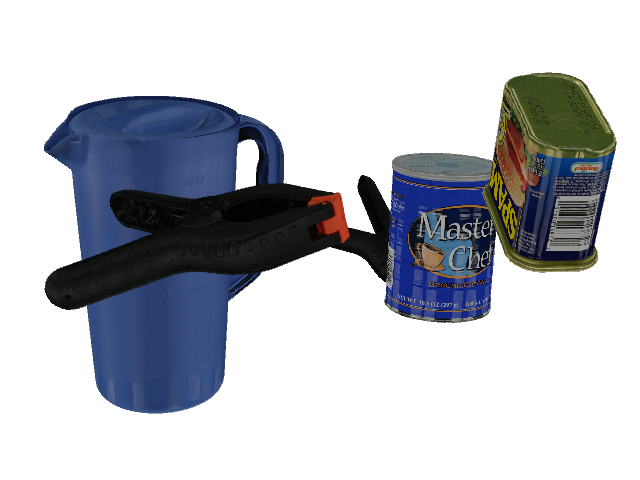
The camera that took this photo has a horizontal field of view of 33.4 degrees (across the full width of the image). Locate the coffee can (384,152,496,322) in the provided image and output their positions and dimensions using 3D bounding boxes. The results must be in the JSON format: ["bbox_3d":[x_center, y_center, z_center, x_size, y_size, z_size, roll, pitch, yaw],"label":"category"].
[{"bbox_3d":[0.115,-0.005,1.010,0.103,0.140,0.103,2,15,-1],"label":"coffee can"}]

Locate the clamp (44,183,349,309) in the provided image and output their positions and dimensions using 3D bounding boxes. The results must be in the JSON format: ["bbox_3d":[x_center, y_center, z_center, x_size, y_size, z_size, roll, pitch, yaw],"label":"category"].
[{"bbox_3d":[-0.072,0.001,0.616,0.172,0.039,0.120,-4,34,24],"label":"clamp"}]

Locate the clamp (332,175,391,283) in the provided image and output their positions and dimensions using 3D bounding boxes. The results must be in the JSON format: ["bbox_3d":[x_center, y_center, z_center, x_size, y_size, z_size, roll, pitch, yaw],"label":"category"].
[{"bbox_3d":[0.067,0.006,1.243,0.164,0.036,0.210,-23,53,-40],"label":"clamp"}]

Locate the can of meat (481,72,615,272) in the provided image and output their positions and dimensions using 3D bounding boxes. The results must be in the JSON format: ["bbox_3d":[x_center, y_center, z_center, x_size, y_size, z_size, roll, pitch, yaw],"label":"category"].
[{"bbox_3d":[0.139,-0.044,0.652,0.057,0.084,0.102,-1,35,-5],"label":"can of meat"}]

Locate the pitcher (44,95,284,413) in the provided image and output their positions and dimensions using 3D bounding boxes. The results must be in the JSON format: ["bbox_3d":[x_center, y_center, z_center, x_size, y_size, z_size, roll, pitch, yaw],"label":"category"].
[{"bbox_3d":[-0.121,0.010,0.862,0.149,0.243,0.144,9,23,18],"label":"pitcher"}]
